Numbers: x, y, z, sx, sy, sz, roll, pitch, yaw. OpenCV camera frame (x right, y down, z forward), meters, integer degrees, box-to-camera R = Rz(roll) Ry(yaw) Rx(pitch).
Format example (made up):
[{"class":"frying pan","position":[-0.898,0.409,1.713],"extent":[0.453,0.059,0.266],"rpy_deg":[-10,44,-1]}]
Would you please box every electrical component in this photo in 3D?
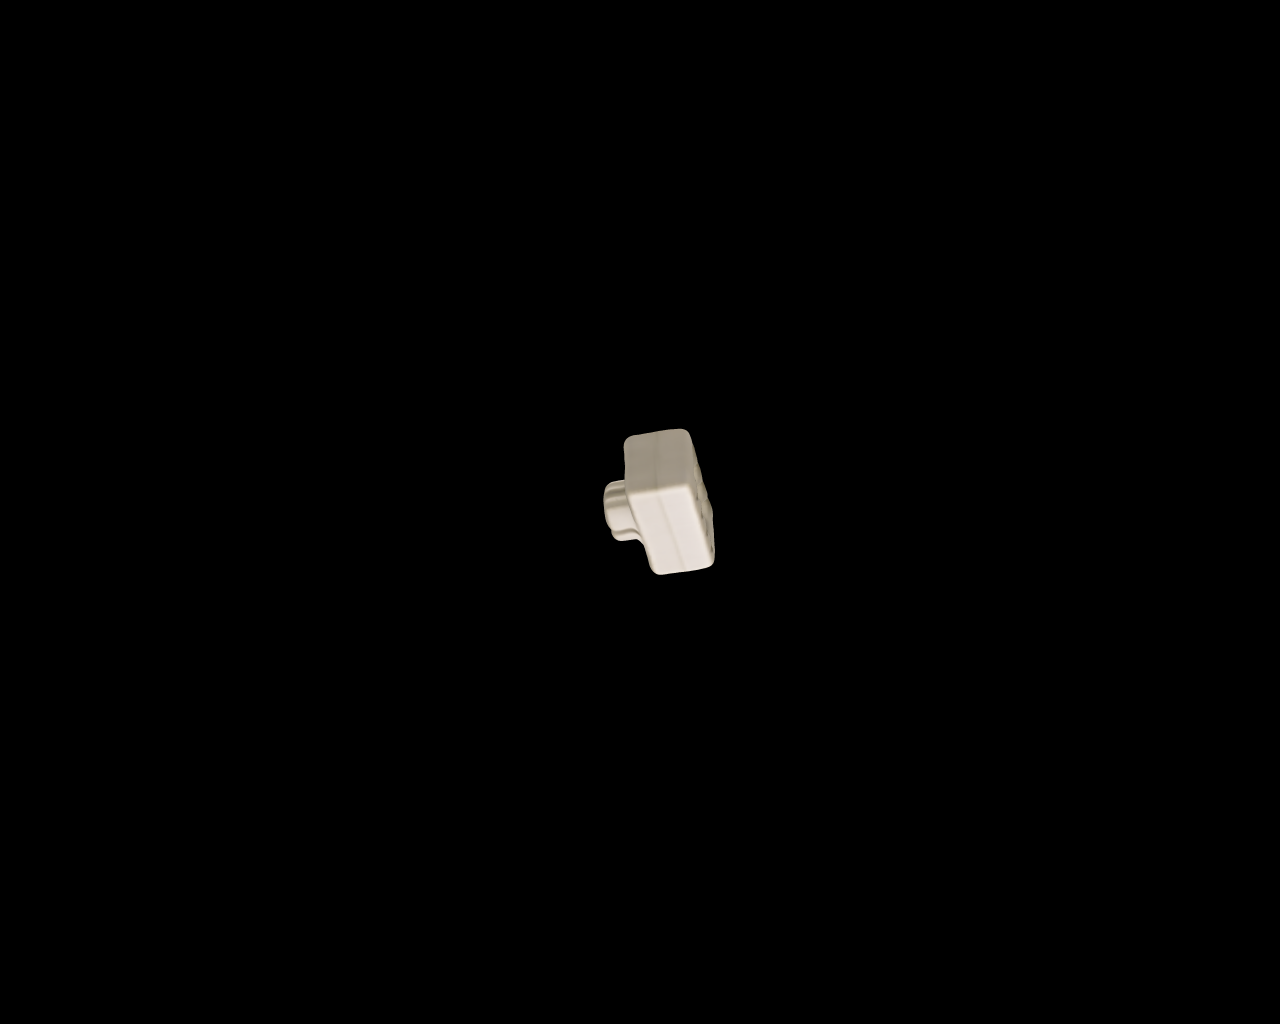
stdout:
[{"class":"electrical component","position":[0.001,-0.003,0.650],"extent":[0.076,0.047,0.083],"rpy_deg":[-8,-39,10]}]
